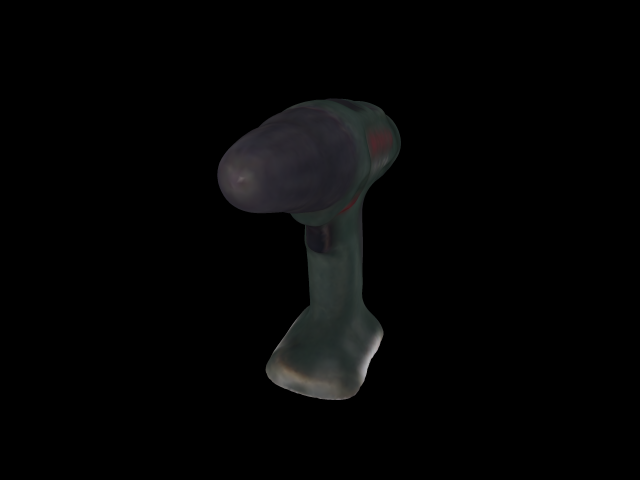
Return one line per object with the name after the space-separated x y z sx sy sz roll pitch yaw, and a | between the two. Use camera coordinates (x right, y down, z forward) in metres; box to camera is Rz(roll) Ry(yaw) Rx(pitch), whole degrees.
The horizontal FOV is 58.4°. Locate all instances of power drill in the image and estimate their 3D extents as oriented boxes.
0.004 0.001 0.400 0.075 0.208 0.230 9 30 17 | power drill
